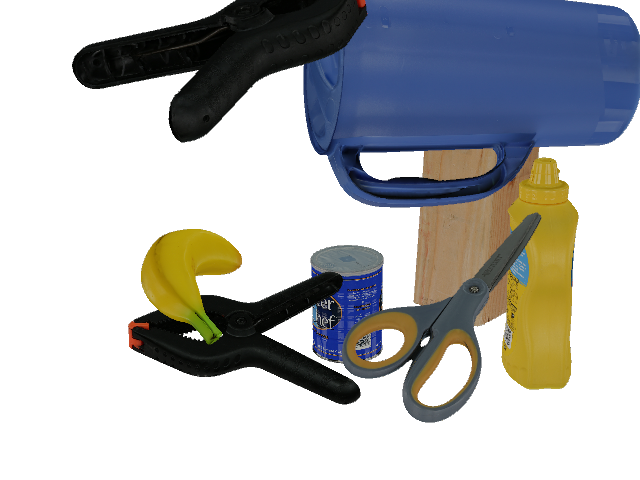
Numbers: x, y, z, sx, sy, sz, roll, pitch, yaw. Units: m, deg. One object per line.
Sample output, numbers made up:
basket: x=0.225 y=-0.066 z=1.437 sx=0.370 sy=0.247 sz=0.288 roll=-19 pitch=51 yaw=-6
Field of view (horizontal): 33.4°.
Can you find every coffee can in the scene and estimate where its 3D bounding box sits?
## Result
coffee can: x=0.038 y=0.089 z=1.517 sx=0.103 sy=0.140 sz=0.103 roll=-1 pitch=21 yaw=0

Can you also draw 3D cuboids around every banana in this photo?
banana: x=-0.096 y=0.023 z=0.783 sx=0.037 sy=0.069 sz=0.197 roll=-38 pitch=11 yaw=11

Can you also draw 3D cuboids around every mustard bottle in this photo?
mustard bottle: x=0.188 y=0.024 z=0.916 sx=0.058 sy=0.192 sz=0.096 roll=-1 pitch=18 yaw=2

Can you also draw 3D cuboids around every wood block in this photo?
wood block: x=0.165 y=-0.027 z=1.133 sx=0.090 sy=0.206 sz=0.090 roll=20 pitch=27 yaw=38

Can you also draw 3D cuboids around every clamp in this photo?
clamp: x=-0.066 y=0.091 z=0.962 sx=0.209 sy=0.036 sz=0.164 roll=-4 pitch=37 yaw=-11
clamp: x=-0.039 y=-0.104 z=0.579 sx=0.171 sy=0.039 sz=0.120 roll=-26 pitch=42 yaw=-18

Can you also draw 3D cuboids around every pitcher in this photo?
pitcher: x=0.112 y=-0.118 z=0.805 sx=0.242 sy=0.149 sz=0.145 roll=1 pitch=31 yaw=-12

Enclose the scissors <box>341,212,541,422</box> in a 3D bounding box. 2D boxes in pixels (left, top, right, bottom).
scissors: x=0.080 y=0.037 z=0.700 sx=0.096 sy=0.016 sz=0.201 roll=12 pitch=44 yaw=15
